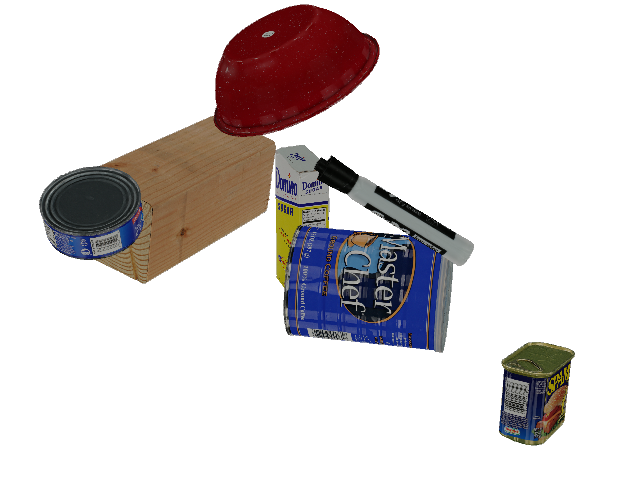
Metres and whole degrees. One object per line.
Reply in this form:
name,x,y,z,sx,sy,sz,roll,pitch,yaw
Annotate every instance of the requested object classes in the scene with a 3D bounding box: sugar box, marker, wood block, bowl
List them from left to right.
wood block,-0.143,-0.048,1.099,0.090,0.091,0.205,24,33,23
bowl,-0.033,-0.159,0.934,0.162,0.055,0.162,-21,31,13
sugar box,-0.023,-0.018,1.290,0.048,0.176,0.093,-11,25,-18
marker,0.049,-0.021,0.720,0.121,0.020,0.020,31,-5,-9

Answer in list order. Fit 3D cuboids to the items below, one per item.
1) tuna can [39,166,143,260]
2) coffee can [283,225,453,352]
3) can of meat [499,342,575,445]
tuna can,-0.195,-0.023,0.917,0.086,0.034,0.086,0,45,0
coffee can,0.046,0.043,0.963,0.140,0.103,0.102,5,1,10
can of meat,0.235,0.167,1.167,0.058,0.084,0.101,11,16,30
